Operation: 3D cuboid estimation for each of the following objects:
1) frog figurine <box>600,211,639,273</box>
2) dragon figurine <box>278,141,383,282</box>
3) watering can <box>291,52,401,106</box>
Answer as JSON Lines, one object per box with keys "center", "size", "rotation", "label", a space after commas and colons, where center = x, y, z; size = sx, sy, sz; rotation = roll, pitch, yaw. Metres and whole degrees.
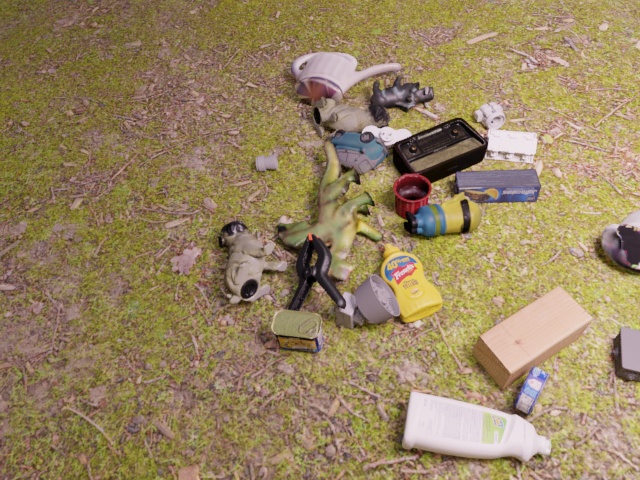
{"center": [0.701, 0.000, 1.149], "size": [0.137, 0.121, 0.161], "rotation": [6, 17, 21], "label": "frog figurine"}
{"center": [0.004, -0.064, 1.269], "size": [0.243, 0.119, 0.419], "rotation": [-26, 53, -3], "label": "dragon figurine"}
{"center": [0.063, -0.510, 1.605], "size": [0.348, 0.101, 0.229], "rotation": [11, 55, 16], "label": "watering can"}
